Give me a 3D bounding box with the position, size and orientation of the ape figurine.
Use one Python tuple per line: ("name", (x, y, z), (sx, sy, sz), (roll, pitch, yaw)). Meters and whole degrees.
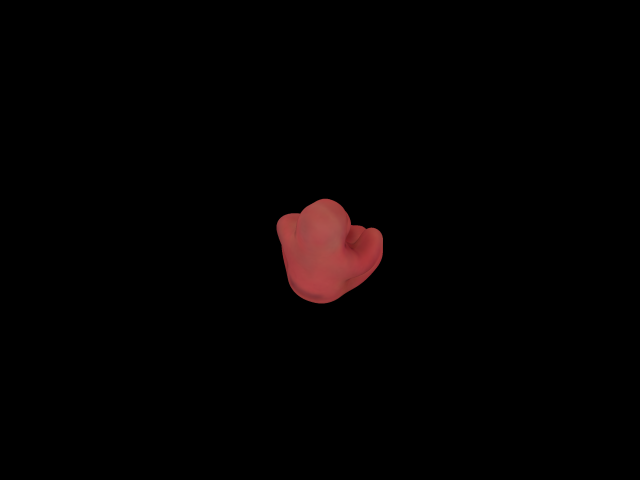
("ape figurine", (0.004, 0.001, 0.400), (0.077, 0.092, 0.076), (30, 75, 10))
